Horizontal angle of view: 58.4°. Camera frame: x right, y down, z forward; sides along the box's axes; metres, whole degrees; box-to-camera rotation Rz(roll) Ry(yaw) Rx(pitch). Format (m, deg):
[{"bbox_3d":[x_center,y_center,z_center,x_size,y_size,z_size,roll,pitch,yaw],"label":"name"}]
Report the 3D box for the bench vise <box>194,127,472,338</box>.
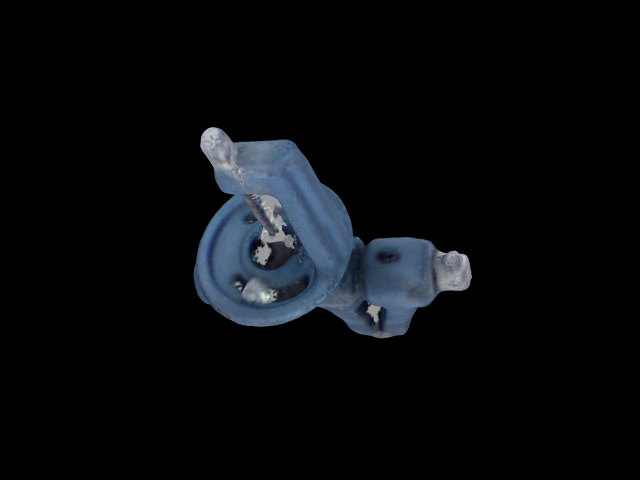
[{"bbox_3d":[0.002,-0.009,0.405,0.207,0.220,0.121,-10,63,-5],"label":"bench vise"}]
